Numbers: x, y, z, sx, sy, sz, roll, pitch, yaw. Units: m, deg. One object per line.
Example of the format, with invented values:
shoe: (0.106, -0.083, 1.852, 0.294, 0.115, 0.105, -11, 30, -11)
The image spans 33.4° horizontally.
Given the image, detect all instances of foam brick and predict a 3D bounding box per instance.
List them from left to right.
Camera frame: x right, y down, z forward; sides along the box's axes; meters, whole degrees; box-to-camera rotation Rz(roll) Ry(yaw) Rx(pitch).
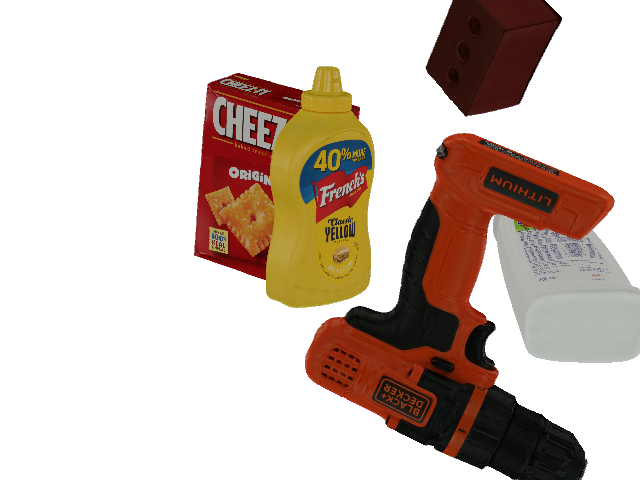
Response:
foam brick: (0.114, -0.131, 0.714, 0.051, 0.053, 0.078, -18, -33, -29)

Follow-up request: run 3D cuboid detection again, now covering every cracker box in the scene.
cracker box: (-0.054, -0.063, 1.203, 0.164, 0.214, 0.072, 19, 27, 24)

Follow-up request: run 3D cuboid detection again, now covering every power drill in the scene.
power drill: (0.103, 0.043, 0.644, 0.184, 0.188, 0.057, 25, 12, 6)

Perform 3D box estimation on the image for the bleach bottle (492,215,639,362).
bleach bottle: (0.212, 0.015, 0.949, 0.102, 0.068, 0.250, 0, 26, 2)

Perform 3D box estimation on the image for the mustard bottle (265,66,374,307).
mustard bottle: (0.002, -0.046, 0.874, 0.096, 0.192, 0.058, -11, 20, -38)
